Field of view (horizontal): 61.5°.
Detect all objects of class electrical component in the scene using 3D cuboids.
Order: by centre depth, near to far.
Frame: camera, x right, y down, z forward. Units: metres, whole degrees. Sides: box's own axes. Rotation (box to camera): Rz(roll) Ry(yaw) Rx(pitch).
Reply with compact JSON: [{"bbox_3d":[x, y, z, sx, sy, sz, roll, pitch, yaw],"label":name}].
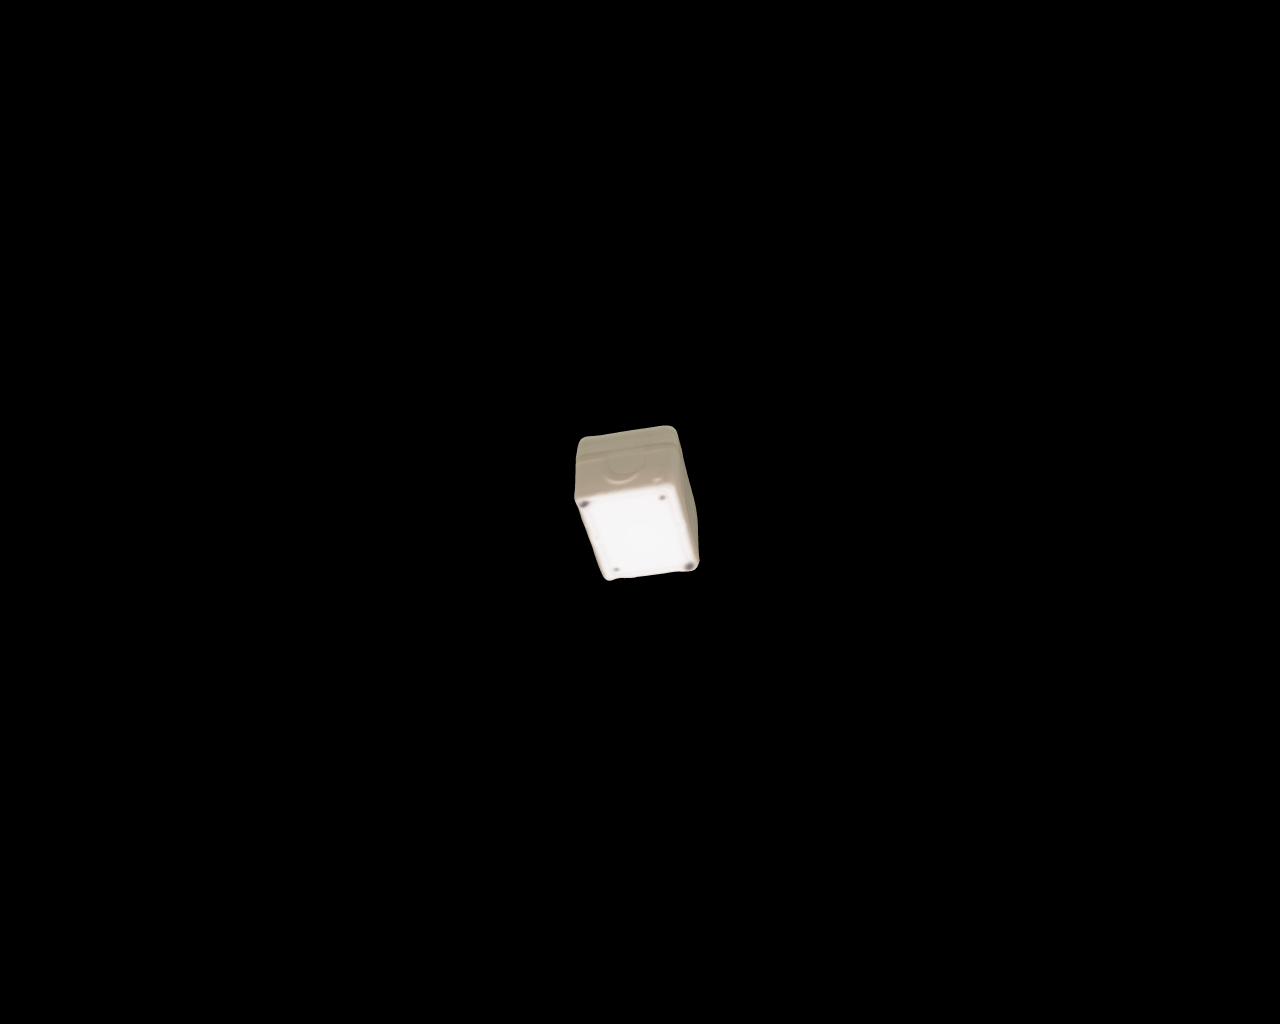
[{"bbox_3d":[0.001,-0.003,0.650,0.062,0.061,0.096,-8,-43,9],"label":"electrical component"}]
